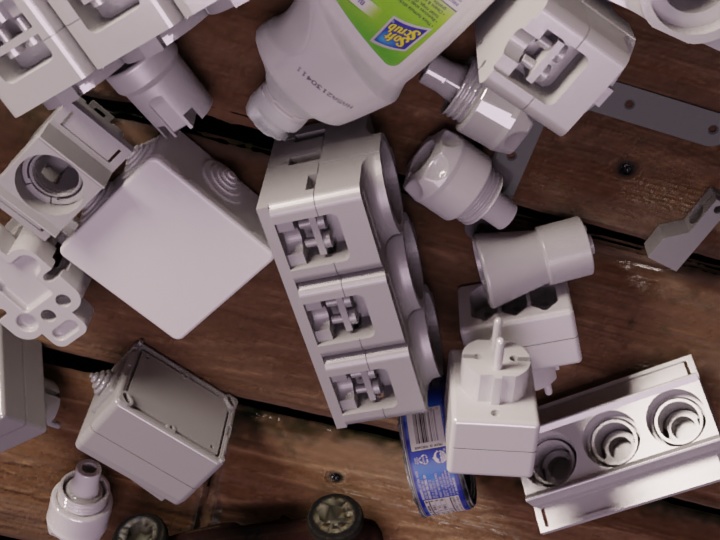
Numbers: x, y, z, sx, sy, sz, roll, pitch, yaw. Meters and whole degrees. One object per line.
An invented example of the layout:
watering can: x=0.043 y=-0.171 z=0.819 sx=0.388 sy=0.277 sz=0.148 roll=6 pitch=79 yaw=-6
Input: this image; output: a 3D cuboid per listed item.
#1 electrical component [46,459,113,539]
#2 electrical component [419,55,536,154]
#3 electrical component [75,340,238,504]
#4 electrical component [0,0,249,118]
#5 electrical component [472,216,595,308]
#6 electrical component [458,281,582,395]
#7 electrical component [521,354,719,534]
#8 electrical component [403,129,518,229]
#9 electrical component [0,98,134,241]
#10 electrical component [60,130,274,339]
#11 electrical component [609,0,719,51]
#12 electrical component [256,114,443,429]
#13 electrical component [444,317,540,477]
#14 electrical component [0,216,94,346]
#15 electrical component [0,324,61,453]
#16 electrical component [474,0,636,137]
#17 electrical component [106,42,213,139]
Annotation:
electrical component: x=-0.193 y=0.159 z=0.749 sx=0.043 sy=0.043 sz=0.062 roll=16 pitch=123 yaw=-7
electrical component: x=0.061 y=-0.091 z=0.562 sx=0.062 sy=0.043 sz=0.043 roll=27 pitch=122 yaw=-8
electrical component: x=-0.137 y=0.097 z=0.691 sx=0.096 sy=0.061 sz=0.061 roll=35 pitch=119 yaw=-19
electrical component: x=-0.107 y=-0.139 z=0.510 sx=0.150 sy=0.089 sz=0.061 roll=-25 pitch=116 yaw=19
electrical component: x=0.101 y=-0.007 z=0.616 sx=0.065 sy=0.044 sz=0.044 roll=-15 pitch=122 yaw=2
electrical component: x=0.099 y=0.048 z=0.650 sx=0.066 sy=0.047 sz=0.076 roll=-11 pitch=121 yaw=10
electrical component: x=0.165 y=0.113 z=0.678 sx=0.121 sy=0.078 sz=0.063 roll=-22 pitch=149 yaw=17
electrical component: x=0.058 y=-0.046 z=0.593 sx=0.062 sy=0.043 sz=0.043 roll=33 pitch=120 yaw=-19
electrical component: x=-0.161 y=-0.060 z=0.585 sx=0.081 sy=0.063 sz=0.042 roll=-38 pitch=115 yaw=26
electrical component: x=-0.106 y=-0.022 z=0.616 sx=0.100 sy=0.048 sz=0.100 roll=40 pitch=118 yaw=-21
electrical component: x=0.210 y=-0.147 z=0.504 sx=0.186 sy=0.060 sz=0.105 roll=21 pitch=123 yaw=-11
electrical component: x=0.000 y=0.000 z=0.599 sx=0.062 sy=0.089 sz=0.150 roll=-11 pitch=123 yaw=11
electrical component: x=0.073 y=0.063 z=0.593 sx=0.047 sy=0.065 sz=0.076 roll=3 pitch=122 yaw=1
electrical component: x=-0.188 y=-0.002 z=0.630 sx=0.058 sy=0.057 sz=0.078 roll=-33 pitch=116 yaw=23
electrical component: x=-0.220 y=0.082 z=0.690 sx=0.047 sy=0.065 sz=0.077 roll=-25 pitch=148 yaw=19
electrical component: x=0.093 y=-0.111 z=0.518 sx=0.056 sy=0.089 sz=0.050 roll=30 pitch=121 yaw=-16
electrical component: x=-0.106 y=-0.098 z=0.571 sx=0.040 sy=0.040 sz=0.046 roll=-26 pitch=125 yaw=20
